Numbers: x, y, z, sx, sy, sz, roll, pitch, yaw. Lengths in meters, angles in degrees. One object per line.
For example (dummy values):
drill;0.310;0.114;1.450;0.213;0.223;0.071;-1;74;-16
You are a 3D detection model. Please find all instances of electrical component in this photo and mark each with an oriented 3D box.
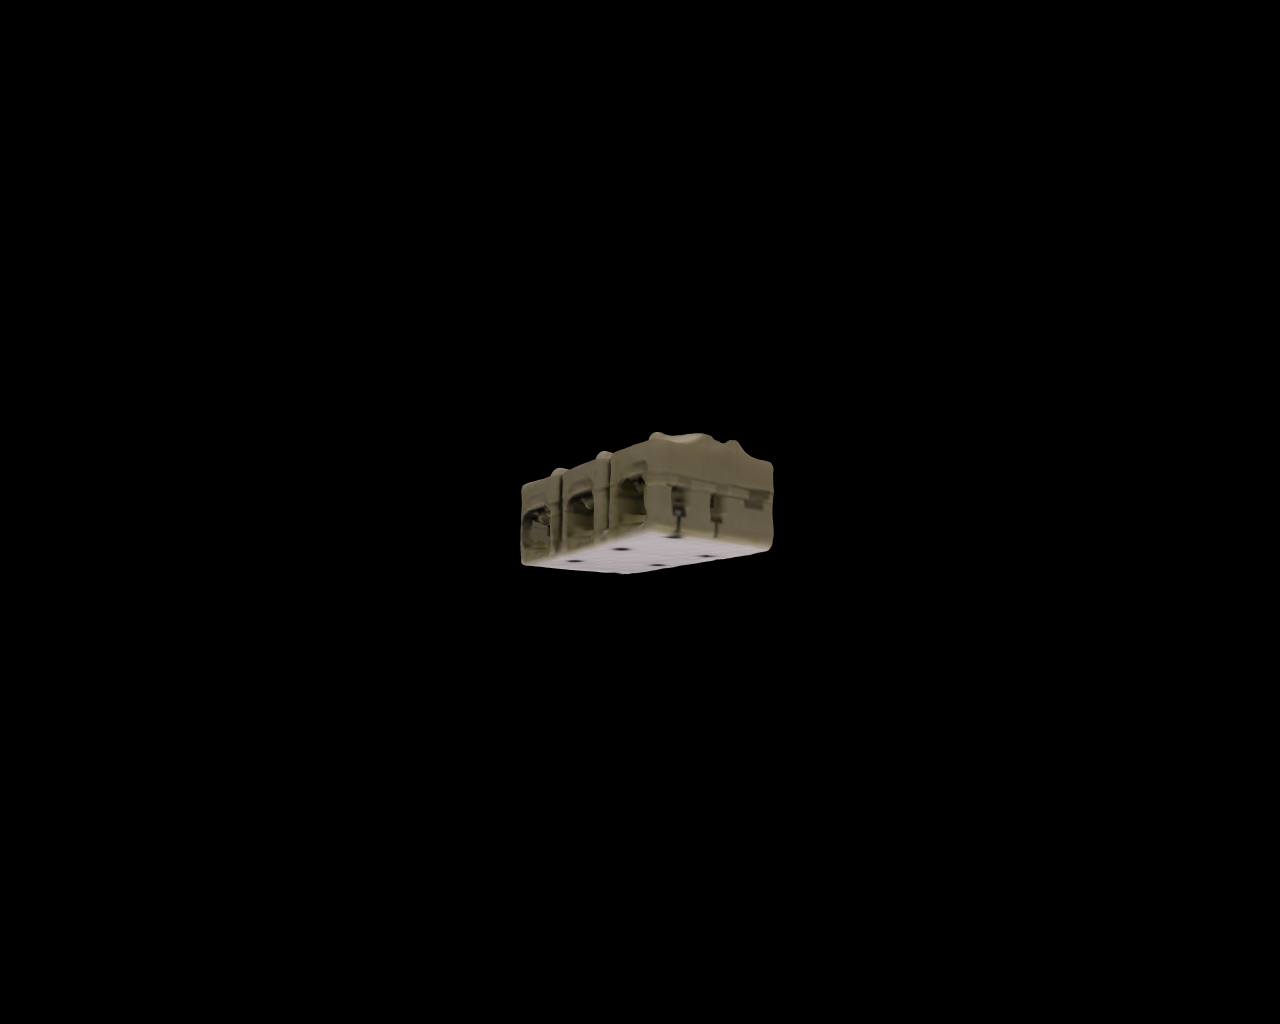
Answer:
electrical component;0.001;-0.003;0.650;0.089;0.061;0.150;8;-14;-35
